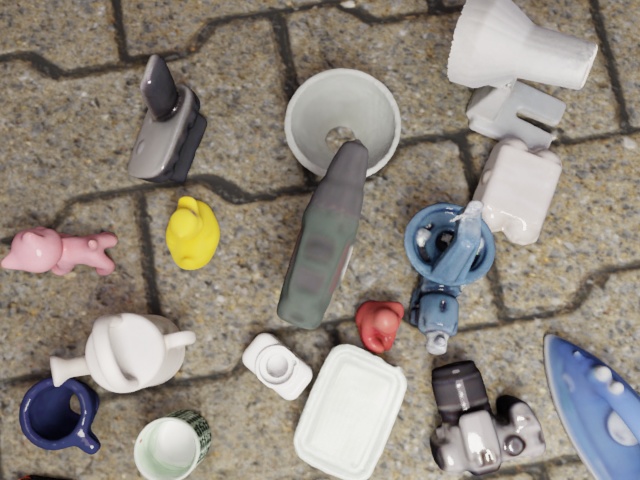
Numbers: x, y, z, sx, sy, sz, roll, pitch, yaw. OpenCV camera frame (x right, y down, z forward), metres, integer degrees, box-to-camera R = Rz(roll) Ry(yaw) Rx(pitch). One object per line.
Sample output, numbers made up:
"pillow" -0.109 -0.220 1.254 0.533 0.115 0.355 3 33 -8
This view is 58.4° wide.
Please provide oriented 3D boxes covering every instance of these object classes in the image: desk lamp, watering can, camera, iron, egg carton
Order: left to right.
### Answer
"watering can" -0.250 0.147 0.728 0.173 0.194 0.101 -37 82 -6
"camera" 0.212 0.230 0.764 0.143 0.101 0.137 -13 81 -2
"egg carton" 0.282 -0.072 0.830 0.107 0.069 0.150 21 81 3
"desk lamp" 0.266 -0.227 0.782 0.203 0.213 0.118 24 81 4
"iron" 0.392 0.234 0.743 0.118 0.141 0.258 -32 82 -5

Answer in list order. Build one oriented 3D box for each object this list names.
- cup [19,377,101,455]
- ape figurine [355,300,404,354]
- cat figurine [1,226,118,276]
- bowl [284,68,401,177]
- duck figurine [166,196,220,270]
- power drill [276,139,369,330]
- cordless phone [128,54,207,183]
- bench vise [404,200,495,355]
"cup" -0.324 0.234 0.763 0.117 0.095 0.092 41 83 6
"ape figurine" 0.086 0.114 0.787 0.078 0.092 0.076 -39 83 -6
"cat figurine" -0.360 0.013 0.788 0.128 0.118 0.067 -4 80 -1
"bowl" 0.032 -0.160 0.840 0.167 0.075 0.167 0 81 0
"duck figurine" -0.186 -0.012 0.809 0.077 0.086 0.104 1 81 0
"power drill" 0.007 0.003 0.746 0.075 0.208 0.230 18 81 3
"cordless phone" -0.228 -0.162 0.784 0.094 0.185 0.148 14 81 2
"bench vise" 0.177 0.037 0.735 0.121 0.220 0.207 -9 81 -1
